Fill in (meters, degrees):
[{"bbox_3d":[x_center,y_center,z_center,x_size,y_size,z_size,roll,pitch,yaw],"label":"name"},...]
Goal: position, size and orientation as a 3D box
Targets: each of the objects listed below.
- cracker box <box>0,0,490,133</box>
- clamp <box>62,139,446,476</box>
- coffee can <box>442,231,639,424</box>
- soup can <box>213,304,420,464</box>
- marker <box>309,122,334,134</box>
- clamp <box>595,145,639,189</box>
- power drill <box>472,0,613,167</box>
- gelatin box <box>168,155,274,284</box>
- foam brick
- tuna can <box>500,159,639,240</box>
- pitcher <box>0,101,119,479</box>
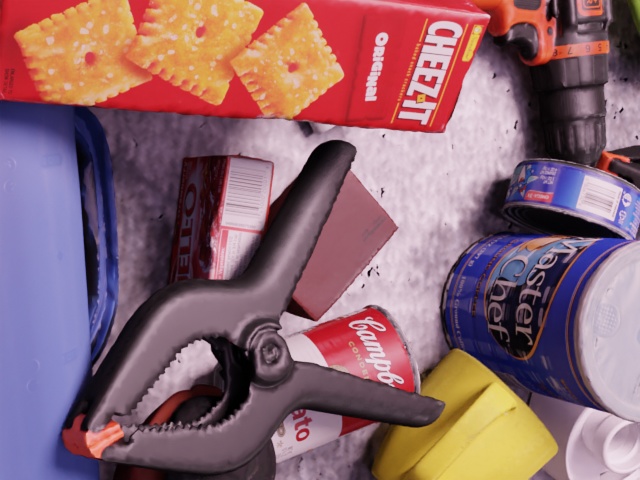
[{"bbox_3d":[-0.055,-0.121,0.506,0.213,0.164,0.072,2,124,-26],"label":"cracker box"},{"bbox_3d":[-0.026,0.062,0.531,0.209,0.036,0.164,-34,103,-34],"label":"clamp"},{"bbox_3d":[0.154,0.048,0.650,0.102,0.140,0.103,-1,93,-25],"label":"coffee can"},{"bbox_3d":[-0.003,0.084,0.618,0.102,0.069,0.068,-18,100,-23],"label":"soup can"},{"bbox_3d":[-0.024,-0.118,0.624,0.020,0.020,0.121,-37,107,-19],"label":"marker"},{"bbox_3d":[0.268,-0.029,0.721,0.171,0.120,0.039,1,114,-22],"label":"clamp"},{"bbox_3d":[0.104,-0.125,0.654,0.187,0.057,0.184,-11,96,-36],"label":"power drill"},{"bbox_3d":[-0.057,-0.001,0.584,0.030,0.073,0.089,8,90,-26],"label":"gelatin box"},{"bbox_3d":[-0.004,0.001,0.622,0.078,0.051,0.053,-48,112,-15],"label":"foam brick"},{"bbox_3d":[0.161,-0.022,0.680,0.086,0.086,0.034,22,81,-25],"label":"tuna can"},{"bbox_3d":[-0.164,0.043,0.515,0.149,0.145,0.243,-7,99,-13],"label":"pitcher"}]
